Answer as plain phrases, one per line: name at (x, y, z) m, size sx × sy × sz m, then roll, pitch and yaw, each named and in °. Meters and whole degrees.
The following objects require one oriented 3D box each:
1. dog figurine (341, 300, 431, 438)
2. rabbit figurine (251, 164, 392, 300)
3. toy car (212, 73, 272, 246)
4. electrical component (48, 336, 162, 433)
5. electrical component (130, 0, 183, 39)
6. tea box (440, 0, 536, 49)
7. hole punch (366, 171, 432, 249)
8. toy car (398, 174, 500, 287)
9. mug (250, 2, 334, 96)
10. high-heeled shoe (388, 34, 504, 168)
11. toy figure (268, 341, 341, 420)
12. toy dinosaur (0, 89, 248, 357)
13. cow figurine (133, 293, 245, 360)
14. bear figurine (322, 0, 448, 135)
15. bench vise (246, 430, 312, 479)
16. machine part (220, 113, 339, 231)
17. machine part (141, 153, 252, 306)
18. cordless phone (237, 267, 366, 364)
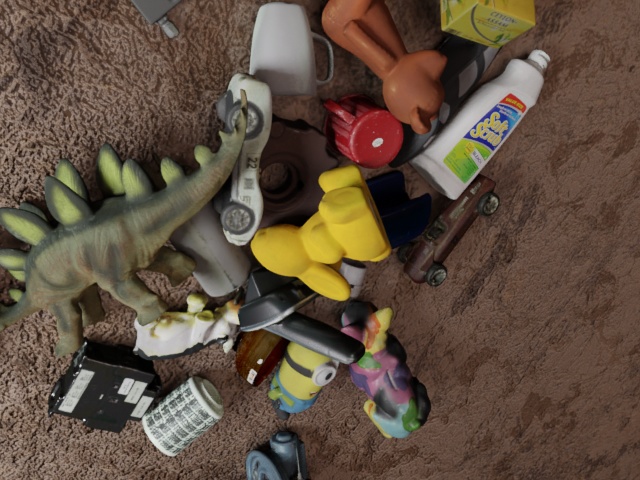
dog figurine at (0.100, 0.200, 0.876) m, size 0.108 × 0.192 × 0.219 m, roll -24°, pitch 138°, yaw -4°
rabbit figurine at (-0.001, -0.002, 0.714) m, size 0.173 × 0.122 × 0.162 m, roll -20°, pitch 129°, yaw 5°
toy car at (-0.092, -0.091, 0.631) m, size 0.056 × 0.074 × 0.201 m, roll -2°, pitch 114°, yaw -21°
electrical component at (-0.300, 0.210, 0.769) m, size 0.134 × 0.058 × 0.115 m, roll 28°, pitch 102°, yaw -33°
electrical component at (-0.180, -0.277, 0.600) m, size 0.063 × 0.021 × 0.093 m, roll -39°, pitch 123°, yaw -3°
tea box at (0.204, -0.337, 0.665) m, size 0.098 × 0.068 × 0.169 m, roll 4°, pitch 78°, yaw -26°
hole punch at (0.104, -0.029, 0.812) m, size 0.142 × 0.092 × 0.115 m, roll -23°, pitch 126°, yaw -16°
toy car at (0.201, -0.019, 0.855) m, size 0.053 × 0.089 × 0.202 m, roll 27°, pitch 103°, yaw -36°
mug at (-0.034, -0.230, 0.655) m, size 0.109 × 0.081 × 0.107 m, roll -7°, pitch 107°, yaw -17°
high-heeled shoe at (0.184, -0.218, 0.780) m, size 0.145 × 0.086 × 0.248 m, roll -21°, pitch 147°, yaw -49°
toy figure at (-0.032, 0.216, 0.859) m, size 0.089 × 0.082 × 0.180 m, roll 29°, pitch 130°, yaw -5°
toy dinosaur at (-0.243, 0.002, 0.617) m, size 0.471 × 0.105 × 0.198 m, roll -27°, pitch 116°, yaw 15°
cow figurine at (-0.181, 0.132, 0.776) m, size 0.167 × 0.068 × 0.098 m, roll 0°, pitch 120°, yaw -20°
bear figurine at (0.099, -0.235, 0.653) m, size 0.196 × 0.120 × 0.132 m, roll 45°, pitch 121°, yaw -1°
bench vise at (-0.099, 0.459, 0.932) m, size 0.240 × 0.129 × 0.223 m, roll -12°, pitch 112°, yaw -38°
machine part at (-0.059, -0.083, 0.730) m, size 0.179 × 0.056 × 0.179 m, roll -11°, pitch 119°, yaw -20°
machine part at (-0.159, -0.009, 0.711) m, size 0.079 × 0.079 × 0.243 m, roll -32°, pitch 123°, yaw -6°
cordless phone at (-0.006, 0.103, 0.750) m, size 0.146 × 0.184 × 0.088 m, roll -22°, pitch 131°, yaw -60°
